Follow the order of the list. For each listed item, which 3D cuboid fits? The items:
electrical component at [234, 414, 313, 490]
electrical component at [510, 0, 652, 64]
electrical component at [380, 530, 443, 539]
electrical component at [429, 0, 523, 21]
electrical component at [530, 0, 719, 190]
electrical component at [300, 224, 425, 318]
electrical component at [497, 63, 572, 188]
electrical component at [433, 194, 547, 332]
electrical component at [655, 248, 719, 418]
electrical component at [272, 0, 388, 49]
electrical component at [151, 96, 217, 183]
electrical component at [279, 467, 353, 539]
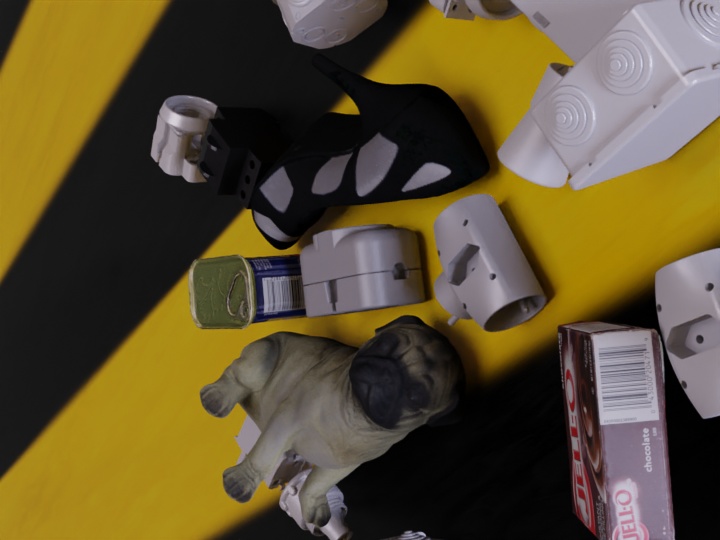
[{"bbox_3d":[-0.069,0.146,0.905,0.063,0.042,0.081,55,136,34],"label":"electrical component"},{"bbox_3d":[0.124,-0.161,0.557,0.100,0.048,0.100,43,138,-2],"label":"electrical component"},{"bbox_3d":[0.021,0.233,0.740,0.048,0.100,0.099,156,106,-66],"label":"electrical component"},{"bbox_3d":[0.077,-0.186,0.650,0.057,0.058,0.078,49,131,44],"label":"electrical component"},{"bbox_3d":[0.144,-0.090,0.530,0.048,0.100,0.099,59,139,14],"label":"electrical component"},{"bbox_3d":[0.000,0.000,0.781,0.095,0.054,0.059,-12,84,55],"label":"electrical component"},{"bbox_3d":[0.113,-0.086,0.624,0.044,0.044,0.065,49,126,40],"label":"electrical component"},{"bbox_3d":[0.073,0.006,0.687,0.079,0.043,0.077,-52,53,44],"label":"electrical component"},{"bbox_3d":[0.190,0.025,0.523,0.079,0.043,0.077,-33,67,51],"label":"electrical component"},{"bbox_3d":[-0.023,-0.200,0.772,0.080,0.080,0.051,-40,67,49],"label":"electrical component"},{"bbox_3d":[-0.158,-0.124,0.990,0.078,0.058,0.057,46,132,42],"label":"electrical component"},{"bbox_3d":[-0.030,0.191,0.855,0.062,0.048,0.048,45,129,33],"label":"electrical component"}]
